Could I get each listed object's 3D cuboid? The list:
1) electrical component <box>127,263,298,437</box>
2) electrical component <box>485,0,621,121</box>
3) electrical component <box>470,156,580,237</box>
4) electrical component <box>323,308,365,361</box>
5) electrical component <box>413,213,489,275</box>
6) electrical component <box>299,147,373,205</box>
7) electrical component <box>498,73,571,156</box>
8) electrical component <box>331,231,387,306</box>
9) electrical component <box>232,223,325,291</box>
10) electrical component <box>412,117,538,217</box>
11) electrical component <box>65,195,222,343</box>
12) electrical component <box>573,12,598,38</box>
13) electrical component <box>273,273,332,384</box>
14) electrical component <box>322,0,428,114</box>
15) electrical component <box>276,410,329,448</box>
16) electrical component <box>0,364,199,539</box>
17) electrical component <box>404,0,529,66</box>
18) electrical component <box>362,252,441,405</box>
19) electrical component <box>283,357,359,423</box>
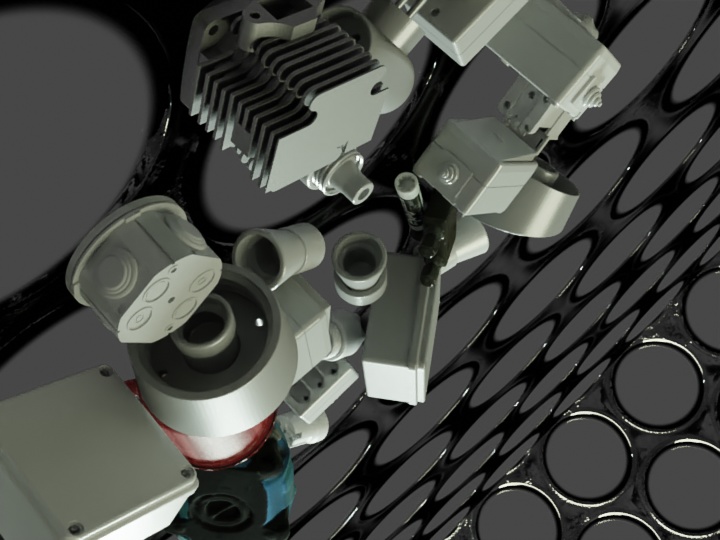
[{"bbox_3d":[-0.097,0.046,0.689,0.108,0.108,0.060,-39,154,-17],"label":"electrical component"},{"bbox_3d":[0.146,-0.157,0.785,0.061,0.096,0.062,-50,160,14],"label":"electrical component"},{"bbox_3d":[0.142,-0.069,0.957,0.099,0.099,0.064,-9,133,-59],"label":"electrical component"},{"bbox_3d":[-0.028,0.059,0.943,0.062,0.043,0.043,-17,146,-51],"label":"electrical component"},{"bbox_3d":[0.083,-0.021,1.014,0.065,0.044,0.044,-31,157,-23],"label":"electrical component"},{"bbox_3d":[-0.018,-0.068,0.682,0.048,0.062,0.048,-39,159,-18],"label":"electrical component"},{"bbox_3d":[0.153,-0.141,0.912,0.064,0.042,0.081,-8,138,-55],"label":"electrical component"},{"bbox_3d":[0.000,0.000,0.880,0.045,0.045,0.055,-40,160,-15],"label":"electrical component"},{"bbox_3d":[-0.054,-0.012,0.755,0.044,0.044,0.065,-56,163,26],"label":"electrical component"},{"bbox_3d":[0.094,-0.086,0.871,0.061,0.062,0.096,-54,159,23],"label":"electrical component"},{"bbox_3d":[-0.124,0.001,0.621,0.080,0.051,0.080,-39,160,-17],"label":"electrical component"},{"bbox_3d":[0.160,-0.182,0.855,0.061,0.035,0.035,-29,155,-33],"label":"electrical component"},{"bbox_3d":[-0.059,0.044,0.822,0.061,0.062,0.096,-40,160,-15],"label":"electrical component"},{"bbox_3d":[0.011,-0.136,0.632,0.079,0.044,0.077,-49,160,9],"label":"electrical component"},{"bbox_3d":[-0.061,0.157,1.079,0.046,0.040,0.040,-10,141,-49],"label":"electrical component"},{"bbox_3d":[-0.178,0.126,0.677,0.109,0.108,0.056,-20,151,-51],"label":"electrical component"},{"bbox_3d":[0.070,-0.181,0.656,0.083,0.047,0.076,-46,161,1],"label":"electrical component"},{"bbox_3d":[0.038,0.054,0.973,0.108,0.056,0.108,83,16,-66],"label":"electrical component"},{"bbox_3d":[-0.039,0.106,1.007,0.066,0.047,0.076,-44,160,-5],"label":"electrical component"}]
